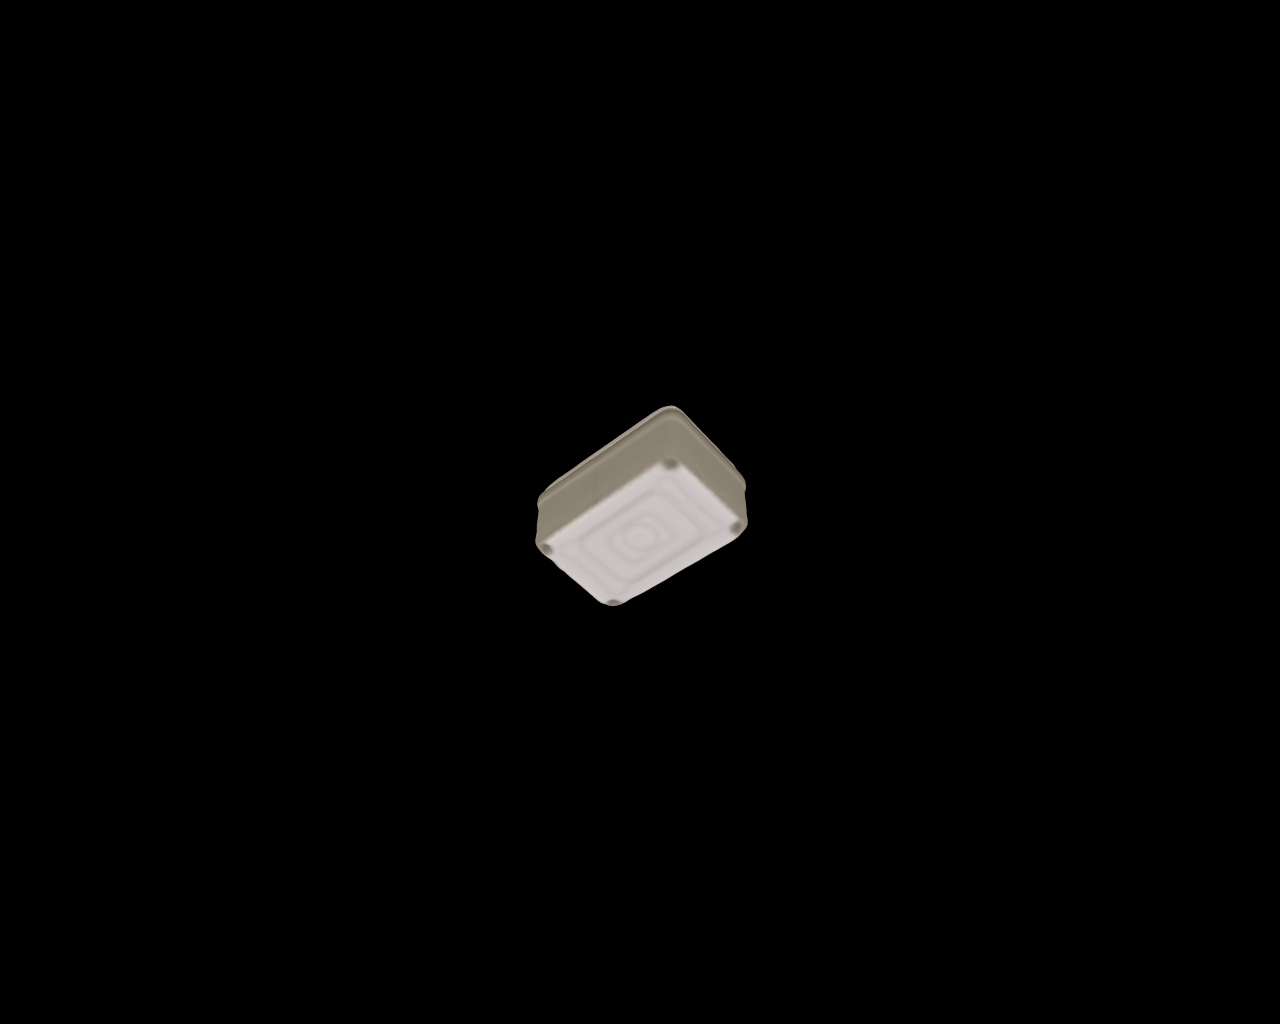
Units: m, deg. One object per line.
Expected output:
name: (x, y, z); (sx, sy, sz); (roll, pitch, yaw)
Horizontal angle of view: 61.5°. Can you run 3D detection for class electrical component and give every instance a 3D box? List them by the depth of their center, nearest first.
electrical component: (0.001, -0.003, 0.650); (0.113, 0.057, 0.078); (-33, -58, 24)
